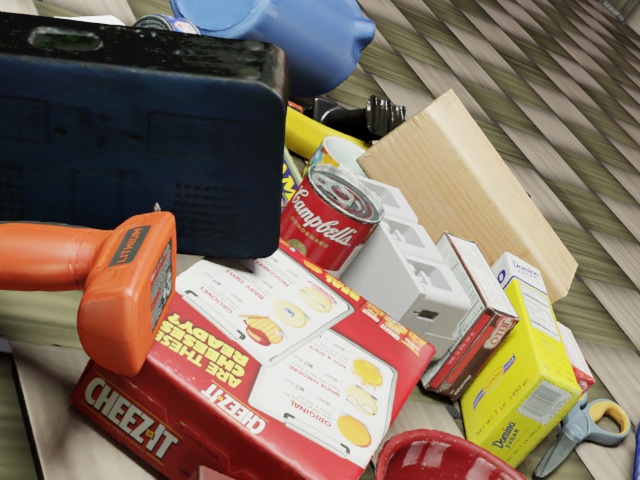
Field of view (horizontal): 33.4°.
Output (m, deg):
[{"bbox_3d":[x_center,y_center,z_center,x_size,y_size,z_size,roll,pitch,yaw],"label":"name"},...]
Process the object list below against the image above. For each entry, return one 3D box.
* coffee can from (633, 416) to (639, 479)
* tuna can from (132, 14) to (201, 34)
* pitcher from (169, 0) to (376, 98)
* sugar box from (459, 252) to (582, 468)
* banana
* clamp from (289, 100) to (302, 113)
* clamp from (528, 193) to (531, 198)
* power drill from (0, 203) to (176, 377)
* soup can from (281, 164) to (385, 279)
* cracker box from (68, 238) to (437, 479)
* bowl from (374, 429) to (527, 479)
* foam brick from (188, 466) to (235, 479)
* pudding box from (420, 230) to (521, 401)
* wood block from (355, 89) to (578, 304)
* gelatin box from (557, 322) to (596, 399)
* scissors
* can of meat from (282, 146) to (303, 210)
[{"bbox_3d":[0.306,0.194,0.863,0.103,0.103,0.140,37,25,4],"label":"coffee can"},{"bbox_3d":[-0.142,-0.159,0.959,0.033,0.086,0.086,-2,43,-48],"label":"tuna can"},{"bbox_3d":[-0.062,-0.226,1.072,0.145,0.149,0.242,49,14,15],"label":"pitcher"},{"bbox_3d":[0.151,0.093,0.864,0.048,0.093,0.176,28,25,-18],"label":"sugar box"},{"bbox_3d":[0.014,-0.098,1.071,0.197,0.070,0.037,18,67,-22],"label":"banana"},{"bbox_3d":[-0.091,-0.150,1.057,0.171,0.039,0.120,24,26,-21],"label":"clamp"},{"bbox_3d":[0.164,-0.045,1.186,0.209,0.036,0.164,25,28,-19],"label":"clamp"},{"bbox_3d":[-0.177,0.023,0.551,0.187,0.057,0.184,7,28,4],"label":"power drill"},{"bbox_3d":[-0.005,0.001,0.824,0.068,0.102,0.068,28,26,-15],"label":"soup can"},{"bbox_3d":[-0.032,0.086,0.681,0.164,0.072,0.213,35,26,6],"label":"cracker box"},{"bbox_3d":[0.089,0.194,0.655,0.162,0.055,0.162,27,26,-15],"label":"bowl"},{"bbox_3d":[-0.052,0.166,0.542,0.053,0.051,0.078,27,26,-19],"label":"foam brick"},{"bbox_3d":[0.107,0.060,0.867,0.039,0.090,0.113,22,26,-27],"label":"pudding box"},{"bbox_3d":[0.137,-0.025,0.986,0.206,0.091,0.090,54,27,-3],"label":"wood block"},{"bbox_3d":[0.184,0.114,0.879,0.030,0.073,0.089,32,19,-15],"label":"gelatin box"},{"bbox_3d":[0.205,0.152,0.917,0.201,0.016,0.096,1,40,-50],"label":"scissors"},{"bbox_3d":[-0.064,-0.047,0.867,0.083,0.058,0.102,-16,78,-56],"label":"can of meat"}]
